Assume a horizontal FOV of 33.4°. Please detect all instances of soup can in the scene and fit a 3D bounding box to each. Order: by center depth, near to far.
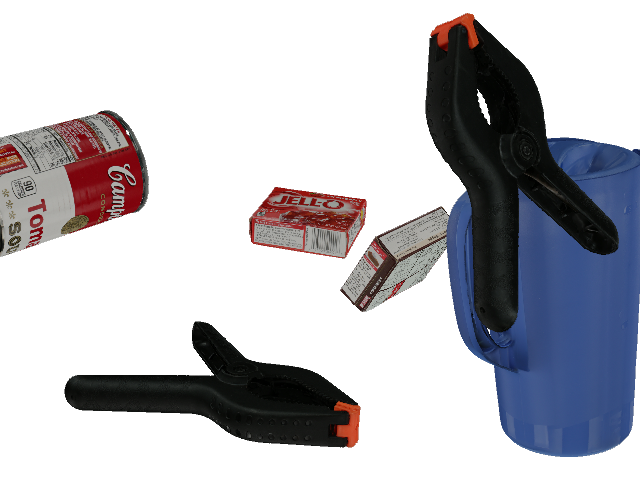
[{"bbox_3d":[-0.166,-0.035,0.654,0.102,0.068,0.069,-22,13,-35],"label":"soup can"}]

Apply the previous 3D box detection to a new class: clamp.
[{"bbox_3d":[0.099,-0.037,0.594,0.039,0.171,0.120,-20,16,48],"label":"clamp"},{"bbox_3d":[-0.061,0.108,0.803,0.210,0.036,0.164,10,18,22],"label":"clamp"}]

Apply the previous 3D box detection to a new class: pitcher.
[{"bbox_3d":[0.184,0.047,0.849,0.149,0.243,0.145,-2,18,12],"label":"pitcher"}]

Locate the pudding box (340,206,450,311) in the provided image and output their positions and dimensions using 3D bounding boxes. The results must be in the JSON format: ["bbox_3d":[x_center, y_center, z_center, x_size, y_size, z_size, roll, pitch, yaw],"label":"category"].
[{"bbox_3d":[0.084,0.019,1.113,0.113,0.039,0.090,-26,-24,-43],"label":"pudding box"}]

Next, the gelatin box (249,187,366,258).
[{"bbox_3d":[-0.010,-0.018,0.946,0.089,0.030,0.073,9,26,13],"label":"gelatin box"}]
